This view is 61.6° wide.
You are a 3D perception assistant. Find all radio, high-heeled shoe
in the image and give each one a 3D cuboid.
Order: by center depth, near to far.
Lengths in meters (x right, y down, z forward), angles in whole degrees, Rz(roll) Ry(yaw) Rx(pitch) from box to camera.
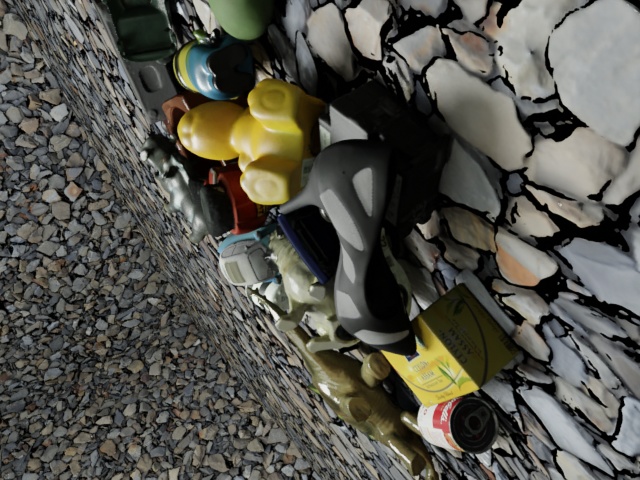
[{"bbox_3d":[0.066,0.016,0.500,0.145,0.086,0.248,-20,121,41],"label":"high-heeled shoe"},{"bbox_3d":[-0.311,-0.320,0.918,0.131,0.073,0.229,53,165,46],"label":"radio"}]

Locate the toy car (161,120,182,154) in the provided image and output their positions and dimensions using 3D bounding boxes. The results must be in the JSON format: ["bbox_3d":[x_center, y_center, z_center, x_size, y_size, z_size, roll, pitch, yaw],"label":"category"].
[{"bbox_3d":[-0.254,-0.169,1.078,0.089,0.053,0.201,48,164,50],"label":"toy car"}]

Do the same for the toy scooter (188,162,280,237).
[{"bbox_3d":[-0.088,-0.060,0.677,0.184,0.135,0.075,-141,43,-63],"label":"toy scooter"}]

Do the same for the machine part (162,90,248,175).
[{"bbox_3d":[-0.150,-0.145,0.838,0.202,0.087,0.200,15,135,62],"label":"machine part"}]

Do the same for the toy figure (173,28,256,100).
[{"bbox_3d":[-0.130,-0.213,0.657,0.180,0.089,0.082,-129,49,-64],"label":"toy figure"}]

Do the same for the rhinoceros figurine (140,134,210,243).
[{"bbox_3d":[-0.218,-0.083,0.855,0.190,0.073,0.112,52,161,10],"label":"rhinoceros figurine"}]

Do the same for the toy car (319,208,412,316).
[{"bbox_3d":[0.056,0.010,0.638,0.074,0.056,0.201,7,120,65],"label":"toy car"}]

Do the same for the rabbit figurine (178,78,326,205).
[{"bbox_3d":[-0.070,-0.124,0.598,0.173,0.162,0.121,8,115,22],"label":"rabbit figurine"}]

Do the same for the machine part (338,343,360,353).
[{"bbox_3d":[0.047,0.153,0.921,0.084,0.039,0.138,39,153,20],"label":"machine part"}]

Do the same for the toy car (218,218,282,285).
[{"bbox_3d":[-0.122,0.032,0.948,0.162,0.103,0.109,-10,109,29],"label":"toy car"}]

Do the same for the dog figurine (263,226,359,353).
[{"bbox_3d":[0.000,0.066,0.851,0.172,0.121,0.191,43,-162,-33],"label":"dog figurine"}]

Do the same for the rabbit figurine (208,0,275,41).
[{"bbox_3d":[-0.102,-0.285,0.533,0.170,0.121,0.159,44,157,-21],"label":"rabbit figurine"}]

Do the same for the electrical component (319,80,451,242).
[{"bbox_3d":[0.055,-0.082,0.520,0.134,0.058,0.114,45,155,27],"label":"electrical component"}]

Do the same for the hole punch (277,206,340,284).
[{"bbox_3d":[-0.001,-0.002,0.725,0.142,0.092,0.116,52,163,0],"label":"hole punch"}]

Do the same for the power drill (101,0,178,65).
[{"bbox_3d":[-0.235,-0.314,0.725,0.207,0.086,0.231,-102,5,-48],"label":"power drill"}]

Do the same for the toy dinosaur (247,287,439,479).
[{"bbox_3d":[0.050,0.250,0.906,0.471,0.105,0.198,52,156,-7],"label":"toy dinosaur"}]

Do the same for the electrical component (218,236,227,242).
[{"bbox_3d":[-0.156,0.033,1.138,0.048,0.075,0.119,27,148,51],"label":"electrical component"}]

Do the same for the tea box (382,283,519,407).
[{"bbox_3d":[0.142,0.129,0.627,0.098,0.068,0.169,50,160,15],"label":"tea box"}]
